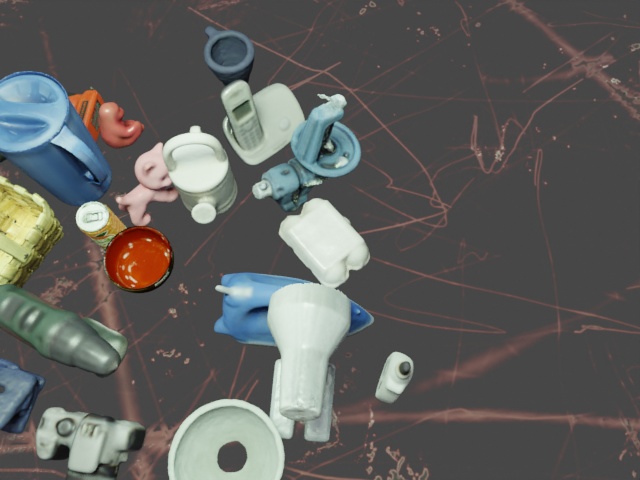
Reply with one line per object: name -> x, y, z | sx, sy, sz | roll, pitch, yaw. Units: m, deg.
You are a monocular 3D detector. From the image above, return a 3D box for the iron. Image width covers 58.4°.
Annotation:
iron -> -0.038, 0.102, 0.897 | 0.258, 0.141, 0.118 | 4, 71, 1

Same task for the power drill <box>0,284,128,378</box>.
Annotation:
power drill -> -0.364, 0.145, 0.842 | 0.229, 0.208, 0.076 | 25, 72, 8

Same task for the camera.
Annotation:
camera -> -0.348, 0.324, 0.837 | 0.143, 0.101, 0.137 | 8, 71, 2

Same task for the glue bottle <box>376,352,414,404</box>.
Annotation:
glue bottle -> 0.116, 0.199, 0.848 | 0.037, 0.173, 0.078 | 21, 72, 7

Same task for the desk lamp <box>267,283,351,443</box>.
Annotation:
desk lamp -> -0.020, 0.184, 0.830 | 0.118, 0.213, 0.203 | 4, 71, 1

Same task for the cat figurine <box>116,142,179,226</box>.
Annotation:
cat figurine -> -0.295, -0.099, 0.976 | 0.067, 0.118, 0.128 | 40, 75, 13

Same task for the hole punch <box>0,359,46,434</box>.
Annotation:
hole punch -> -0.497, 0.233, 0.872 | 0.108, 0.091, 0.101 | 16, 71, 5

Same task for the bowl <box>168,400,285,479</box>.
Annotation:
bowl -> -0.134, 0.325, 0.853 | 0.167, 0.075, 0.167 | 0, 71, -1

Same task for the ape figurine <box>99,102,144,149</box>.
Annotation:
ape figurine -> -0.366, -0.213, 1.028 | 0.077, 0.092, 0.076 | 42, 76, 13

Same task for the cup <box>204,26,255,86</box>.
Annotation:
cup -> -0.172, -0.336, 1.072 | 0.092, 0.095, 0.117 | -38, 75, -12

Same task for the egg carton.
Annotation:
egg carton -> 0.009, 0.003, 0.970 | 0.107, 0.069, 0.150 | -40, 76, -13

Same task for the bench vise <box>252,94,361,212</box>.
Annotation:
bench vise -> -0.011, -0.135, 0.938 | 0.121, 0.220, 0.208 | 35, 74, 11

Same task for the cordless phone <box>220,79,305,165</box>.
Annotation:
cordless phone -> -0.102, -0.225, 0.987 | 0.148, 0.185, 0.094 | -41, 76, -13

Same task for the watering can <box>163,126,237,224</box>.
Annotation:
watering can -> -0.194, -0.112, 0.941 | 0.101, 0.194, 0.172 | -31, 74, -10
